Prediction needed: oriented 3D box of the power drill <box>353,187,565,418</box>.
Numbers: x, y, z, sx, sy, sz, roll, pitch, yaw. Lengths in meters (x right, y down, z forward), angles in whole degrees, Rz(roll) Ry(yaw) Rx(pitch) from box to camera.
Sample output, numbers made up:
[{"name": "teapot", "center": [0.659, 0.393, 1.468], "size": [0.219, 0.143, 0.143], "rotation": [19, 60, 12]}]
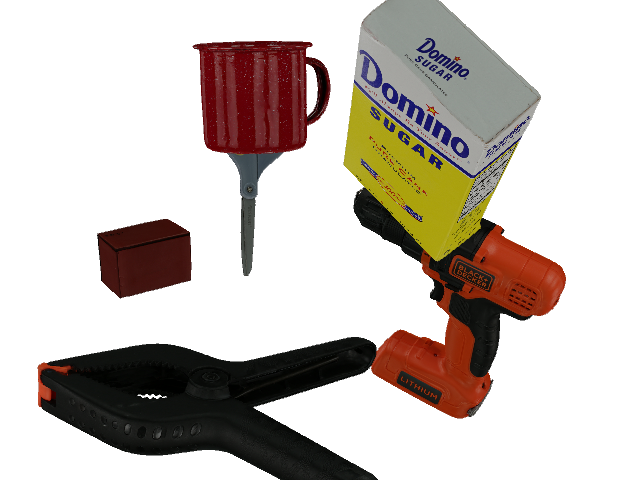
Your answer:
[{"name": "power drill", "center": [0.098, 0.053, 0.907], "size": [0.184, 0.188, 0.057], "rotation": [28, 46, 17]}]

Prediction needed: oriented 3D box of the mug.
[{"name": "mug", "center": [-0.042, -0.115, 0.841], "size": [0.117, 0.081, 0.093], "rotation": [-11, 16, -36]}]

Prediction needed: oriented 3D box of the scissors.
[{"name": "scissors", "center": [-0.064, -0.067, 1.203], "size": [0.096, 0.202, 0.016], "rotation": [-12, -6, -15]}]

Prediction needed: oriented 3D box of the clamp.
[{"name": "clamp", "center": [-0.060, 0.092, 0.636], "size": [0.210, 0.036, 0.164], "rotation": [9, 23, 5]}]

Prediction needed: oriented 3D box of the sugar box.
[{"name": "sugar box", "center": [0.060, -0.059, 0.603], "size": [0.048, 0.093, 0.176], "rotation": [-40, -15, -12]}]

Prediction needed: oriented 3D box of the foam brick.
[{"name": "foam brick", "center": [-0.171, 0.016, 1.041], "size": [0.078, 0.051, 0.053], "rotation": [-14, 24, -28]}]
